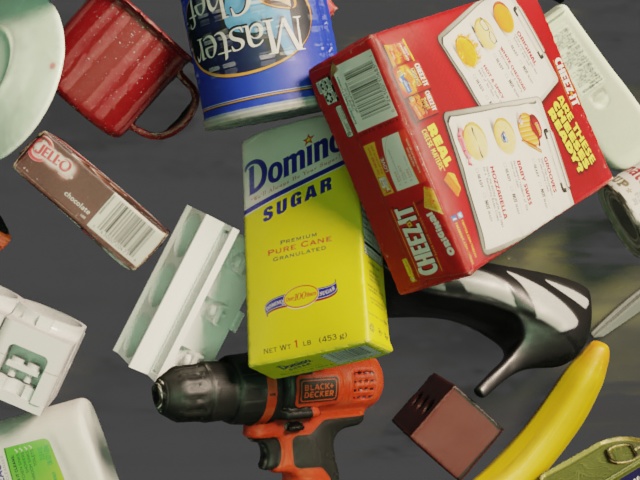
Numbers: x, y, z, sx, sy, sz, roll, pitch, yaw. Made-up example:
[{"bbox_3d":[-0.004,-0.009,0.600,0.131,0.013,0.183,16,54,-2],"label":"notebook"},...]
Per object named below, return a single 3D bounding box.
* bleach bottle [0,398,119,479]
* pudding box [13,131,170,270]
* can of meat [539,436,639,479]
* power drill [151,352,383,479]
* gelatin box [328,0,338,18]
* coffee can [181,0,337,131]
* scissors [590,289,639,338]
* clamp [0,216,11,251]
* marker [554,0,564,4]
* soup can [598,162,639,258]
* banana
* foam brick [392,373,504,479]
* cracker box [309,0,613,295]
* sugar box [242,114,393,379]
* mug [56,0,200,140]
[{"bbox_3d":[-0.277,0.199,0.777,0.250,0.068,0.102,-18,92,-3],"label":"bleach bottle"},{"bbox_3d":[-0.162,-0.028,0.770,0.113,0.090,0.039,43,88,-6],"label":"pudding box"},{"bbox_3d":[0.223,0.208,0.818,0.101,0.058,0.084,-17,96,-36],"label":"can of meat"},{"bbox_3d":[-0.037,0.173,0.776,0.184,0.057,0.188,0,95,-31],"label":"power drill"},{"bbox_3d":[-0.043,-0.175,0.809,0.089,0.030,0.073,-39,95,-4],"label":"gelatin box"},{"bbox_3d":[-0.043,-0.154,0.743,0.102,0.103,0.140,-11,94,-6],"label":"coffee can"},{"bbox_3d":[0.314,0.028,0.858,0.096,0.016,0.202,39,87,-5],"label":"scissors"},{"bbox_3d":[-0.309,-0.063,0.757,0.209,0.164,0.036,35,131,-23],"label":"clamp"},{"bbox_3d":[0.142,-0.213,0.834,0.121,0.020,0.020,19,89,-6],"label":"marker"},{"bbox_3d":[0.276,-0.038,0.823,0.102,0.068,0.068,-29,94,1],"label":"soup can"},{"bbox_3d":[0.159,0.162,0.823,0.197,0.069,0.037,-44,58,-9],"label":"banana"},{"bbox_3d":[0.095,0.139,0.807,0.051,0.078,0.053,41,85,-4],"label":"foam brick"},{"bbox_3d":[0.105,-0.077,0.752,0.213,0.072,0.164,-28,96,-47],"label":"cracker box"},{"bbox_3d":[-0.005,0.001,0.743,0.093,0.048,0.176,-15,66,23],"label":"sugar box"},{"bbox_3d":[-0.142,-0.121,0.772,0.117,0.093,0.081,41,92,-10],"label":"mug"}]
